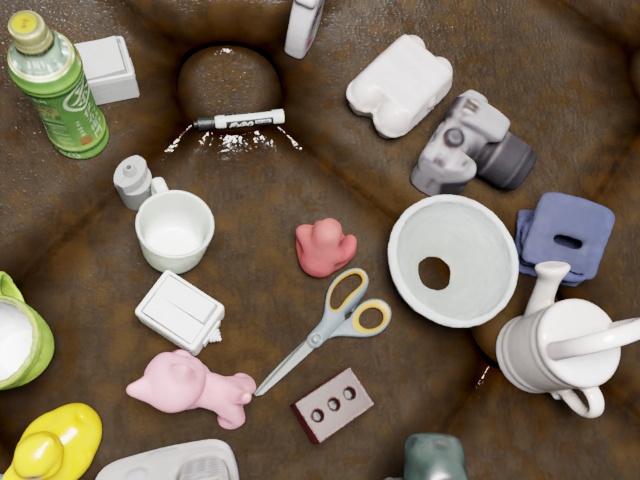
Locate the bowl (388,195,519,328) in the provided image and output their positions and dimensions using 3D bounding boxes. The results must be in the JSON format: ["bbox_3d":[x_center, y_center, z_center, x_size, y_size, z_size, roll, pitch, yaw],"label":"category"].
[{"bbox_3d":[0.158,0.032,0.724,0.167,0.074,0.167,3,72,-9],"label":"bowl"}]

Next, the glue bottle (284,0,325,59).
[{"bbox_3d":[-0.014,-0.320,0.755,0.037,0.173,0.078,19,70,-3],"label":"glue bottle"}]

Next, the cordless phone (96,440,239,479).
[{"bbox_3d":[-0.148,0.247,0.542,0.148,0.185,0.094,-11,74,-13],"label":"cordless phone"}]

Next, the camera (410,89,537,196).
[{"bbox_3d":[0.215,-0.117,0.768,0.137,0.100,0.143,32,70,1],"label":"camera"}]

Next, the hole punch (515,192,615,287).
[{"bbox_3d":[0.320,0.001,0.753,0.108,0.091,0.101,15,70,-5],"label":"hole punch"}]

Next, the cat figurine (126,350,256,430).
[{"bbox_3d":[-0.132,0.157,0.610,0.128,0.117,0.067,16,70,-4],"label":"cat figurine"}]

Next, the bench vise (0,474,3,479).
[{"bbox_3d":[-0.304,0.307,0.477,0.122,0.219,0.207,-22,77,-16],"label":"bench vise"}]

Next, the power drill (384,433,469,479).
[{"bbox_3d":[0.100,0.307,0.554,0.076,0.208,0.229,3,72,-9],"label":"power drill"}]

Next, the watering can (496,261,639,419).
[{"bbox_3d":[0.284,0.112,0.656,0.101,0.194,0.173,-34,80,-18],"label":"watering can"}]

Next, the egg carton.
[{"bbox_3d":[0.113,-0.213,0.798,0.107,0.069,0.150,41,70,5],"label":"egg carton"}]

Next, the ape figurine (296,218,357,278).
[{"bbox_3d":[0.006,0.002,0.698,0.078,0.092,0.076,32,70,2],"label":"ape figurine"}]

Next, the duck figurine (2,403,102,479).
[{"bbox_3d":[-0.275,0.214,0.583,0.077,0.086,0.105,41,70,5],"label":"duck figurine"}]
